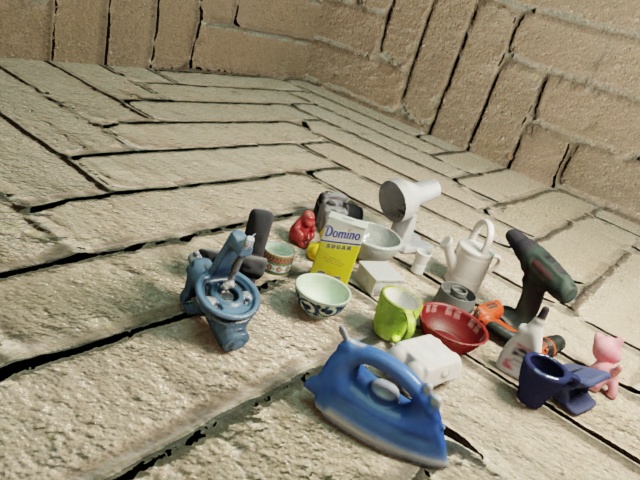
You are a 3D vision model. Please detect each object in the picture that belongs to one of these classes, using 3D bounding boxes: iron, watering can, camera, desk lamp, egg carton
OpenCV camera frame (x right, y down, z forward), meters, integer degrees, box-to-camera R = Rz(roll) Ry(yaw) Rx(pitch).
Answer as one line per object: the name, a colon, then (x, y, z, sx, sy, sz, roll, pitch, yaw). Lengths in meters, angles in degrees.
iron: (0.111, 0.248, 0.926, 0.257, 0.141, 0.119, 26, 25, 19)
watering can: (0.404, 0.035, 1.521, 0.173, 0.194, 0.100, 1, 28, -32)
camera: (0.060, -0.079, 1.653, 0.137, 0.101, 0.143, 9, 25, -17)
desk lamp: (0.254, -0.076, 1.638, 0.204, 0.213, 0.117, -3, 31, -38)
egg carton: (0.197, 0.239, 1.095, 0.151, 0.069, 0.107, -5, 32, -40)

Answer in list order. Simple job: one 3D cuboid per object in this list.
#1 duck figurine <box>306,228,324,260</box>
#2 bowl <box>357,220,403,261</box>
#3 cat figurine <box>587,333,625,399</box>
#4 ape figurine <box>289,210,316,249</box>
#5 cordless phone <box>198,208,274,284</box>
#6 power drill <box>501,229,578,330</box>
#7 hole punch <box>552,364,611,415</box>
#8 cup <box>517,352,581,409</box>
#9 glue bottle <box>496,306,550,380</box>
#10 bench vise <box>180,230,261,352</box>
duck figurine: (0.013, 0.005, 1.457, 0.077, 0.086, 0.105, 27, 26, 22)
bowl: (0.134, 0.014, 1.533, 0.167, 0.075, 0.167, 14, 24, -6)
cat figurine: (0.639, 0.267, 1.271, 0.067, 0.118, 0.128, 19, 24, 4)
ape figurine: (-0.040, -0.034, 1.499, 0.078, 0.092, 0.076, -4, 31, -39)
cordless phone: (-0.176, 0.007, 1.202, 0.148, 0.185, 0.094, 9, 25, -18)
power drill: (0.510, 0.111, 1.411, 0.076, 0.208, 0.228, -1, 30, -35)
hole punch: (0.521, 0.290, 1.175, 0.109, 0.091, 0.100, -5, 32, -40)
cup: (0.440, 0.286, 1.124, 0.118, 0.095, 0.091, 16, 24, -2)
glue bottle: (0.432, 0.210, 1.187, 0.078, 0.173, 0.037, 26, 25, 20)
bench vise: (-0.187, 0.064, 1.028, 0.206, 0.220, 0.122, 29, 26, 25)
